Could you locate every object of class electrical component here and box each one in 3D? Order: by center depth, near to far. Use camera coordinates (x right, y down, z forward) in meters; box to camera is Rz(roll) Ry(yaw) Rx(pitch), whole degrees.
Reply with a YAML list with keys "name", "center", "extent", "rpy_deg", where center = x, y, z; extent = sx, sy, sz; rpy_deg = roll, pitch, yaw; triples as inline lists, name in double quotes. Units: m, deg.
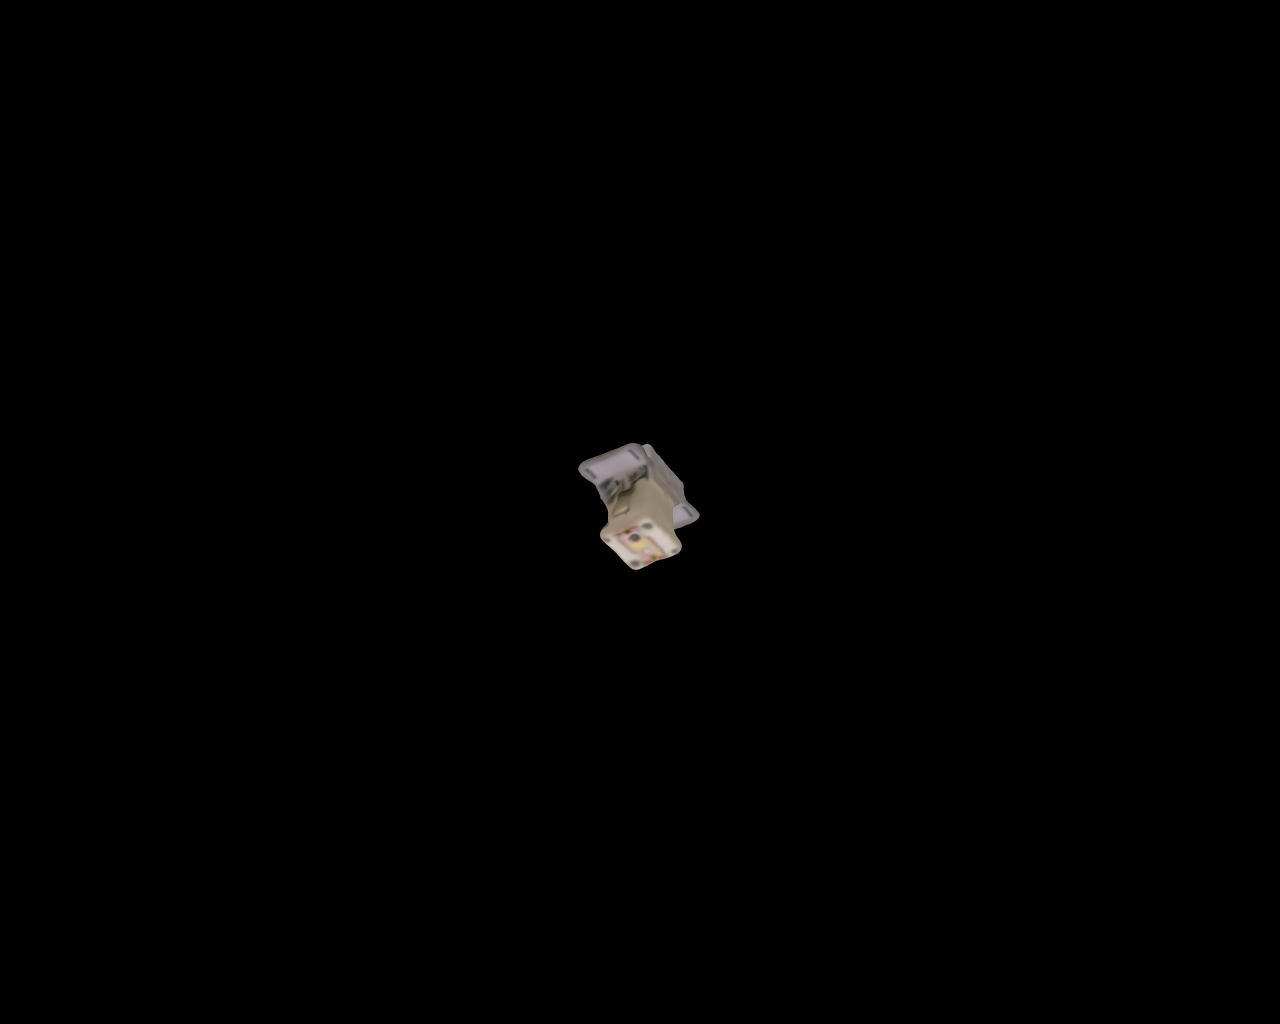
- name: "electrical component"
  center: [0.001, -0.003, 0.650]
  extent: [0.042, 0.064, 0.081]
  rpy_deg: [-22, -45, 24]
